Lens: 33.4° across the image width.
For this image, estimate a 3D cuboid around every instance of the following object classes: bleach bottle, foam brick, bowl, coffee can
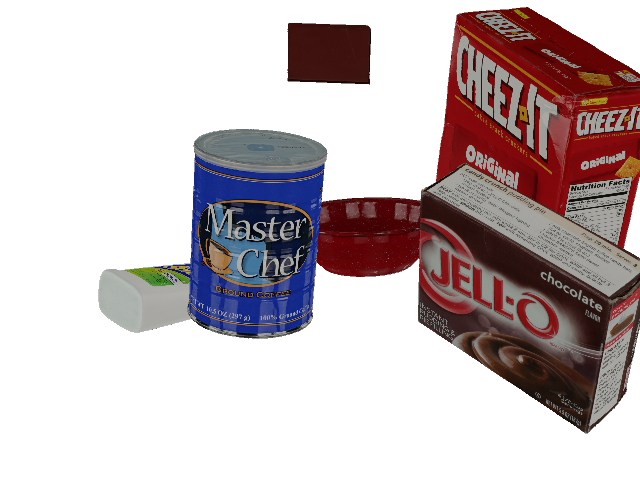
[{"bbox_3d":[-0.167,0.063,1.442,0.250,0.068,0.103,-10,26,-43],"label":"bleach bottle"},{"bbox_3d":[0.007,-0.174,0.992,0.078,0.051,0.053,2,15,-1],"label":"foam brick"},{"bbox_3d":[0.047,-0.001,1.085,0.162,0.055,0.162,-3,14,1],"label":"bowl"},{"bbox_3d":[-0.051,-0.008,0.842,0.103,0.140,0.103,4,20,-2],"label":"coffee can"}]

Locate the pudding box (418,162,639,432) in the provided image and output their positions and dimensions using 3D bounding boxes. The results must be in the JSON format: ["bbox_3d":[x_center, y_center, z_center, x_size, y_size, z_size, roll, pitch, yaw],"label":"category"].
[{"bbox_3d":[0.099,0.026,0.517,0.114,0.090,0.039,31,53,33],"label":"pudding box"}]

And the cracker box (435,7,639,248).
[{"bbox_3d":[0.148,-0.040,0.775,0.072,0.214,0.164,-9,32,-20],"label":"cracker box"}]
